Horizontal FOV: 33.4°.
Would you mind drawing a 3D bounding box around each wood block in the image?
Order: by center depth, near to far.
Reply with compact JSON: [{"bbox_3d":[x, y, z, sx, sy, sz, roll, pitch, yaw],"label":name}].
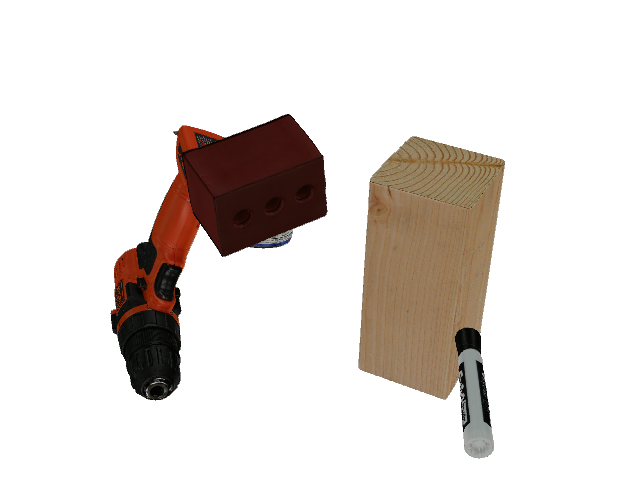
[{"bbox_3d":[0.095,0.026,0.945,0.091,0.206,0.090,18,38,22],"label":"wood block"}]

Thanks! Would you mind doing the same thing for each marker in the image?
[{"bbox_3d":[0.104,0.099,0.725,0.020,0.020,0.121,0,32,4],"label":"marker"}]

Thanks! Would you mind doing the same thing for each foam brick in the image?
[{"bbox_3d":[-0.041,-0.035,0.677,0.078,0.053,0.051,-23,46,-18],"label":"foam brick"}]

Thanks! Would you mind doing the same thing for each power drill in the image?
[{"bbox_3d":[-0.118,0.014,0.875,0.057,0.188,0.184,17,26,-26],"label":"power drill"}]

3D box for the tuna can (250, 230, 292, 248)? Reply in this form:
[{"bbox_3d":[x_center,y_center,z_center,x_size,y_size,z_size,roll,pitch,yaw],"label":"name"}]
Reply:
[{"bbox_3d":[-0.070,-0.022,1.132,0.086,0.034,0.086,8,20,-3],"label":"tuna can"}]
